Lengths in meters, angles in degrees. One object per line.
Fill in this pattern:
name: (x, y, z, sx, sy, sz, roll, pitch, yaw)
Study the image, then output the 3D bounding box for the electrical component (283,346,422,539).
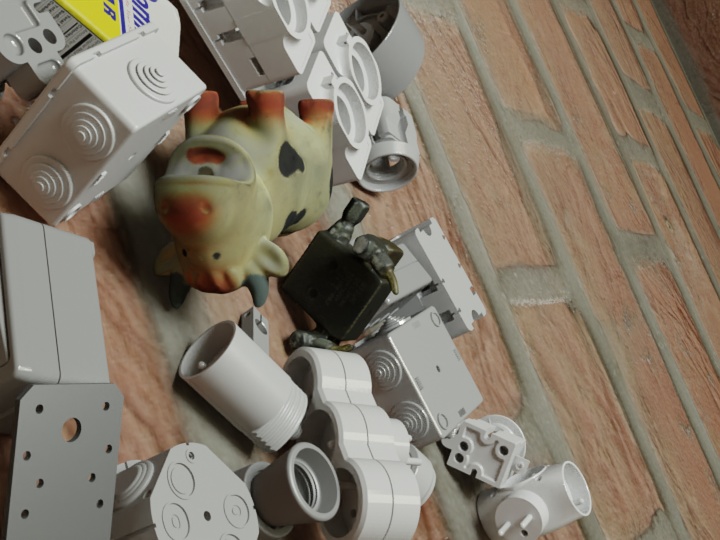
electrical component: (0.005, 0.108, 0.656, 0.074, 0.052, 0.138, 11, 37, -33)

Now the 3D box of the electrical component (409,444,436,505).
electrical component: (0.018, 0.130, 0.714, 0.055, 0.045, 0.045, 46, 32, -30)

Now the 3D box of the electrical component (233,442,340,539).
electrical component: (-0.046, 0.126, 0.599, 0.045, 0.055, 0.045, 40, 35, -36)

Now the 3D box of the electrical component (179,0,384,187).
electrical component: (-0.048, -0.161, 0.787, 0.186, 0.060, 0.105, 59, 31, -35)

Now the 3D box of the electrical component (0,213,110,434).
electrical component: (-0.158, 0.031, 0.485, 0.061, 0.062, 0.096, 22, 48, -52)

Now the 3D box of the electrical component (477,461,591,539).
electrical component: (0.126, 0.183, 0.816, 0.079, 0.077, 0.044, -19, 83, -62)

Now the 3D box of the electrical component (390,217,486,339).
electrical component: (0.050, 0.014, 0.857, 0.089, 0.056, 0.050, 61, 28, -4)

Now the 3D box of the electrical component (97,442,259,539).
electrical component: (-0.092, 0.127, 0.524, 0.080, 0.051, 0.080, 40, 35, -36)

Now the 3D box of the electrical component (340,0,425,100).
electrical component: (0.004, -0.187, 0.912, 0.064, 0.099, 0.099, 39, 36, -48)

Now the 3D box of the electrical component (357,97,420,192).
electrical component: (0.018, -0.103, 0.904, 0.078, 0.058, 0.057, 30, 39, -46)

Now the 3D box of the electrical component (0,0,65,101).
electrical component: (-0.196, -0.117, 0.554, 0.078, 0.057, 0.058, 58, 28, -10)

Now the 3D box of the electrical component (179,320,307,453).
electrical component: (-0.063, 0.072, 0.630, 0.081, 0.043, 0.043, 48, 31, -26)

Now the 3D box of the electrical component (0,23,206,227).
electrical component: (-0.138, -0.077, 0.576, 0.048, 0.100, 0.099, 46, 30, -5)

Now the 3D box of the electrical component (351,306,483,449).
electrical component: (0.040, 0.081, 0.791, 0.099, 0.048, 0.100, 62, 30, 1)

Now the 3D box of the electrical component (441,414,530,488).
electrical component: (0.102, 0.139, 0.839, 0.055, 0.066, 0.048, -2, 112, -68)

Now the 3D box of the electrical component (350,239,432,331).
electrical component: (0.000, 0.000, 0.796, 0.075, 0.047, 0.083, 51, 27, 8)
